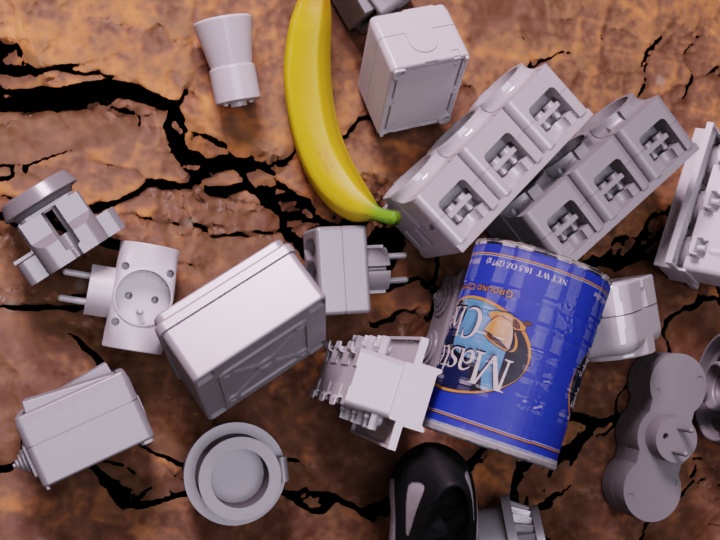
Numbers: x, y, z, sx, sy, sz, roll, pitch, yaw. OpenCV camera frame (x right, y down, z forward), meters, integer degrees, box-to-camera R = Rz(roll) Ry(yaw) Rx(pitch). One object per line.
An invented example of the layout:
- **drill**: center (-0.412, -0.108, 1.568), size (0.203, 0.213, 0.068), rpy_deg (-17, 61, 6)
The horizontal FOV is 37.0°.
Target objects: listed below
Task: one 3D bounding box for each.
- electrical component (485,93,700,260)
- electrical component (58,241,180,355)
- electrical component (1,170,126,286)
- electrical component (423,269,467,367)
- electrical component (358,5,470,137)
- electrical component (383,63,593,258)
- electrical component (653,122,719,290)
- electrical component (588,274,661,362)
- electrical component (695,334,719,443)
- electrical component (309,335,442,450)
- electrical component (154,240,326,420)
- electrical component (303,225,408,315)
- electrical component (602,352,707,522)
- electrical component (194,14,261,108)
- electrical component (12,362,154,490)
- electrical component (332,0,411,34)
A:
- **electrical component**: center (0.177, -0.069, 0.850), size (0.150, 0.089, 0.061), rpy_deg (-41, 98, -13)
- **electrical component**: center (-0.176, 0.017, 0.775), size (0.079, 0.044, 0.077), rpy_deg (10, 85, -15)
- **electrical component**: center (-0.215, -0.033, 0.761), size (0.078, 0.058, 0.057), rpy_deg (-35, 99, -14)
- **electrical component**: center (0.100, 0.054, 0.845), size (0.100, 0.048, 0.099), rpy_deg (18, 83, -14)
- **electrical component**: center (0.037, -0.150, 0.821), size (0.062, 0.096, 0.061), rpy_deg (-14, 64, -15)
- **electrical component**: center (0.092, -0.085, 0.828), size (0.061, 0.089, 0.150), rpy_deg (46, 78, -9)
- **electrical component**: center (0.296, -0.049, 0.888), size (0.079, 0.063, 0.121), rpy_deg (29, 78, -54)
- **electrical component**: center (0.200, 0.039, 0.850), size (0.095, 0.054, 0.059), rpy_deg (-9, 90, -60)
- **electrical component**: center (0.318, 0.099, 0.880), size (0.064, 0.099, 0.099), rpy_deg (9, 85, -8)
- **electrical component**: center (0.007, 0.082, 0.782), size (0.063, 0.121, 0.078), rpy_deg (19, 83, -11)
- **electrical component**: center (-0.081, 0.045, 0.763), size (0.109, 0.108, 0.056), rpy_deg (-33, 73, -14)
- **electrical component**: center (0.000, 0.000, 0.822), size (0.077, 0.047, 0.065), rpy_deg (-3, 89, -15)
- **electrical component**: center (0.247, 0.135, 0.869), size (0.052, 0.074, 0.138), rpy_deg (17, 84, -14)
- **electrical component**: center (-0.097, -0.155, 0.806), size (0.044, 0.044, 0.065), rpy_deg (-12, 96, -15)
- **electrical component**: center (-0.201, 0.108, 0.756), size (0.096, 0.062, 0.061), rpy_deg (-24, 94, -15)
- **electrical component**: center (-0.002, -0.237, 0.823), size (0.061, 0.062, 0.096), rpy_deg (-39, 98, -13)
